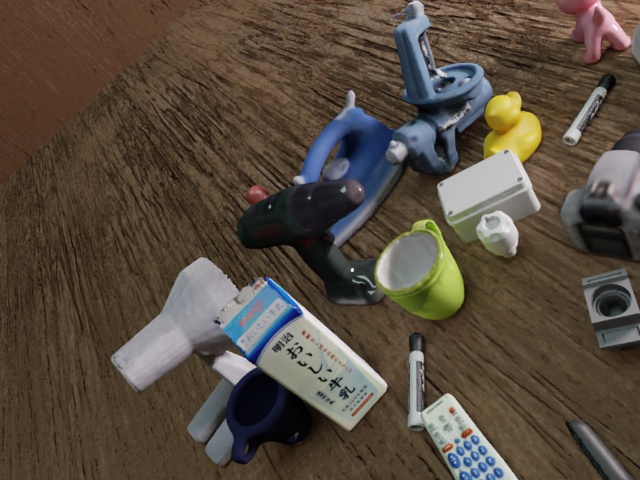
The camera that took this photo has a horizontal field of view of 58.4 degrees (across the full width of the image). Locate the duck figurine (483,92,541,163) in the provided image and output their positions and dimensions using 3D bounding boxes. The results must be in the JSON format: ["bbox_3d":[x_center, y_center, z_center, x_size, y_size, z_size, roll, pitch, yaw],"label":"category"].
[{"bbox_3d":[0.255,-0.157,0.793,0.077,0.086,0.105,13,64,48],"label":"duck figurine"}]

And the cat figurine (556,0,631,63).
[{"bbox_3d":[0.384,-0.338,0.825,0.067,0.118,0.127,-26,41,21],"label":"cat figurine"}]

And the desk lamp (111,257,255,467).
[{"bbox_3d":[-0.149,0.156,0.751,0.117,0.214,0.203,21,70,50],"label":"desk lamp"}]

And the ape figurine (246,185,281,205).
[{"bbox_3d":[-0.093,-0.062,1.010,0.077,0.092,0.076,-24,42,24],"label":"ape figurine"}]

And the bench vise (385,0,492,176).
[{"bbox_3d":[0.158,-0.212,0.822,0.121,0.220,0.207,-2,53,41],"label":"bench vise"}]

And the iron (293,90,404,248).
[{"bbox_3d":[0.023,-0.103,0.903,0.118,0.142,0.258,16,66,48],"label":"iron"}]

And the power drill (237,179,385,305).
[{"bbox_3d":[0.007,0.003,0.762,0.228,0.209,0.076,-5,51,39],"label":"power drill"}]

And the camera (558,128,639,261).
[{"bbox_3d":[0.344,-0.057,0.606,0.142,0.101,0.137,11,62,47],"label":"camera"}]

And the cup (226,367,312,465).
[{"bbox_3d":[-0.058,0.225,0.700,0.091,0.095,0.118,-6,51,39],"label":"cup"}]

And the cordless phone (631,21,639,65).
[{"bbox_3d":[0.422,-0.281,0.680,0.094,0.186,0.147,-29,40,18],"label":"cordless phone"}]
